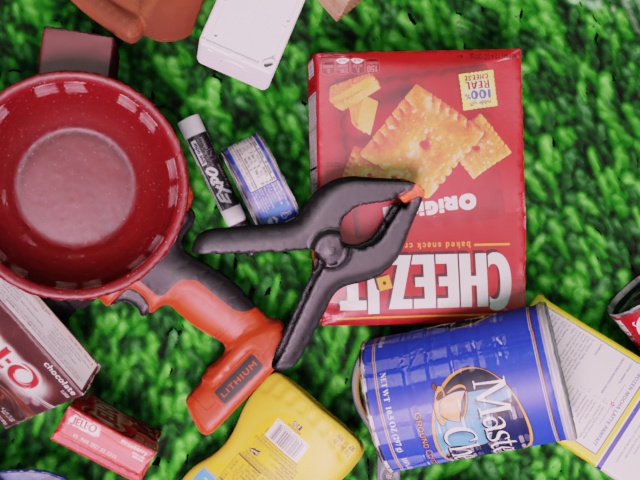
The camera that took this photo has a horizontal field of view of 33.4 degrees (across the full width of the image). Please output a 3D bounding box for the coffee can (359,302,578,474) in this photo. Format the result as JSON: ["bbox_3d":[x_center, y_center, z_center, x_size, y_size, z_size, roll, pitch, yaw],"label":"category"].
[{"bbox_3d":[0.110,0.110,0.794,0.140,0.102,0.103,-13,91,12],"label":"coffee can"}]

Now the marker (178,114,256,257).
[{"bbox_3d":[-0.080,-0.043,0.854,0.020,0.020,0.121,-26,92,-5],"label":"marker"}]

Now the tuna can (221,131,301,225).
[{"bbox_3d":[-0.044,-0.038,0.824,0.033,0.086,0.086,-27,92,-4],"label":"tuna can"}]

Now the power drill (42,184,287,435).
[{"bbox_3d":[-0.128,0.060,0.829,0.184,0.057,0.187,-44,95,0],"label":"power drill"}]

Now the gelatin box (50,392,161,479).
[{"bbox_3d":[-0.160,0.147,0.809,0.073,0.089,0.030,29,87,-5],"label":"gelatin box"}]

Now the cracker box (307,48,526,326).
[{"bbox_3d":[0.075,-0.041,0.842,0.164,0.072,0.214,-1,90,-5],"label":"cracker box"}]

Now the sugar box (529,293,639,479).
[{"bbox_3d":[0.222,0.128,0.842,0.176,0.048,0.093,34,88,14],"label":"sugar box"}]

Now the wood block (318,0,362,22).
[{"bbox_3d":[-0.017,-0.283,0.826,0.091,0.090,0.206,-41,94,-4],"label":"wood block"}]

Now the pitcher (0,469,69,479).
[{"bbox_3d":[-0.253,0.237,0.786,0.145,0.149,0.243,-34,90,30],"label":"pitcher"}]

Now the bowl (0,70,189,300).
[{"bbox_3d":[-0.177,-0.038,0.767,0.162,0.055,0.162,0,91,-10],"label":"bowl"}]

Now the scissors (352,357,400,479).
[{"bbox_3d":[0.073,0.181,0.869,0.096,0.016,0.202,-9,91,-6],"label":"scissors"}]

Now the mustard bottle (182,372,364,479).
[{"bbox_3d":[-0.059,0.204,0.832,0.096,0.058,0.191,39,87,15],"label":"mustard bottle"}]

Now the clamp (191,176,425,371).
[{"bbox_3d":[-0.005,0.001,0.780,0.171,0.039,0.120,-43,110,-3],"label":"clamp"}]

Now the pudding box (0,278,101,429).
[{"bbox_3d":[-0.231,0.078,0.784,0.090,0.039,0.113,-25,115,31],"label":"pudding box"}]

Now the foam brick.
[{"bbox_3d":[-0.183,-0.126,0.815,0.053,0.078,0.051,8,87,-6],"label":"foam brick"}]

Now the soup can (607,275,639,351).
[{"bbox_3d":[0.291,0.077,0.865,0.068,0.068,0.102,-39,95,-5],"label":"soup can"}]
